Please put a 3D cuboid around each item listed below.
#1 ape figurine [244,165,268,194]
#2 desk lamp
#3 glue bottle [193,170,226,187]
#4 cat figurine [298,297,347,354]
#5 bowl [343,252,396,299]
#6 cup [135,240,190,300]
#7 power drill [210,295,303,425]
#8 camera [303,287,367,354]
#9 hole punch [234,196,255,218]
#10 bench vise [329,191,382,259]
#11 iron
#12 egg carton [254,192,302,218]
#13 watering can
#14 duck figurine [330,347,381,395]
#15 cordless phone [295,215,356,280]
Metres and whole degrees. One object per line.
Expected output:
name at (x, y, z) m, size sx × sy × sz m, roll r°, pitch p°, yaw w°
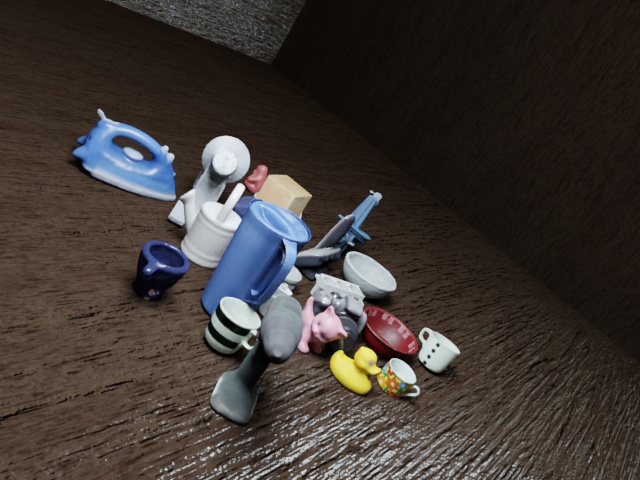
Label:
ape figurine at (-0.192, -0.192, 1.772) m, size 0.078 × 0.092 × 0.076 m, roll 4°, pitch 36°, yaw -52°
desk lamp at (-0.257, -0.142, 1.397) m, size 0.118 × 0.213 × 0.203 m, roll 29°, pitch 21°, yaw -13°
glue bottle at (-0.272, -0.192, 1.541) m, size 0.078 × 0.173 × 0.037 m, roll 30°, pitch 21°, yaw -9°
cat figurine at (-0.002, 0.177, 1.210) m, size 0.067 × 0.117 × 0.127 m, roll 13°, pitch 29°, yaw -43°
bowl at (0.126, 0.111, 1.602) m, size 0.168 × 0.074 × 0.167 m, roll 29°, pitch 21°, yaw -12°
cup at (-0.302, 0.067, 1.043) m, size 0.091 × 0.095 × 0.118 m, roll 34°, pitch 21°, yaw 0°
power drill at (-0.092, 0.190, 0.923) m, size 0.076 × 0.208 × 0.229 m, roll 31°, pitch 21°, yaw -7°
camera at (0.040, 0.181, 1.288) m, size 0.143 × 0.100 × 0.137 m, roll 30°, pitch 21°, yaw -10°
hole punch at (-0.183, -0.084, 1.551) m, size 0.101 × 0.091 × 0.109 m, roll 34°, pitch 21°, yaw 0°
bench vise at (0.106, -0.039, 1.697) m, size 0.121 × 0.219 × 0.207 m, roll 33°, pitch 21°, yaw -1°
iron at (-0.438, -0.199, 1.358) m, size 0.259 × 0.141 × 0.118 m, roll 23°, pitch 23°, yaw -27°
egg carton at (-0.125, -0.093, 1.687) m, size 0.150 × 0.069 × 0.107 m, roll 35°, pitch 21°, yaw 2°
watering can at (-0.227, -0.044, 1.256) m, size 0.173 × 0.194 × 0.100 m, roll 22°, pitch 23°, yaw -27°
duck figurine at (0.079, 0.260, 1.194) m, size 0.104 × 0.086 × 0.078 m, roll 38°, pitch 21°, yaw 11°
cordless phone at (0.014, 0.005, 1.513) m, size 0.094 × 0.185 × 0.148 m, roll 39°, pitch 21°, yaw 13°
